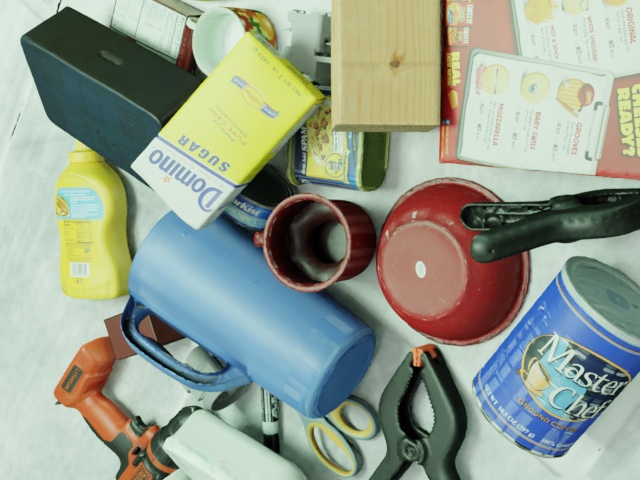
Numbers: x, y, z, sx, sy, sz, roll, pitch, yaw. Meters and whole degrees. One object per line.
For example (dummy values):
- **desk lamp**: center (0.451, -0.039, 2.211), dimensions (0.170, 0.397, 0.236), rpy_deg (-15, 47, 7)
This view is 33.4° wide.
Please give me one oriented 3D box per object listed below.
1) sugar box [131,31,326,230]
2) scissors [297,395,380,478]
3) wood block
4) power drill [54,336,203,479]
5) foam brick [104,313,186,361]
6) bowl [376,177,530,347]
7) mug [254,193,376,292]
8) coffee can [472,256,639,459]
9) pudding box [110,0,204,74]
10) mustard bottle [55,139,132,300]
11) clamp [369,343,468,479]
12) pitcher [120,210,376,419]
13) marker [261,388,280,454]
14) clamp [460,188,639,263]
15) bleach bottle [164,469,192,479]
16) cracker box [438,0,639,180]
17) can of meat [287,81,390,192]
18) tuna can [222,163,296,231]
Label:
- **sugar box**: center (-0.088, -0.101, 1.007), dimensions (0.093, 0.048, 0.176), rpy_deg (44, 105, 4)
- **scissors**: center (-0.014, 0.154, 1.106), dimensions (0.096, 0.016, 0.202), rpy_deg (-42, 80, 28)
- **wood block**: center (0.055, -0.200, 0.930), dimensions (0.091, 0.090, 0.206), rpy_deg (0, 92, -2)
- **power drill**: center (-0.224, 0.206, 1.255), dimensions (0.188, 0.057, 0.185), rpy_deg (49, 122, 19)
- **foam brick**: center (-0.199, 0.101, 1.222), dimensions (0.078, 0.052, 0.051), rpy_deg (-21, 85, 36)
- **bowl**: center (0.108, 0.024, 0.983), dimensions (0.162, 0.055, 0.162), rpy_deg (6, 101, 36)
- **mug**: center (-0.007, 0.001, 1.036), dimensions (0.117, 0.081, 0.093), rpy_deg (0, 92, 26)
- **coffee can**: center (0.208, 0.098, 0.892), dimensions (0.103, 0.102, 0.140), rpy_deg (45, 121, 22)
- **pudding box**: center (-0.180, -0.221, 1.164), dimensions (0.114, 0.039, 0.090), rpy_deg (30, 115, 27)
- **mustard bottle**: center (-0.267, -0.029, 1.247), dimensions (0.096, 0.058, 0.191), rpy_deg (2, 99, 36)
- **clamp**: center (0.089, 0.205, 1.037), dimensions (0.165, 0.036, 0.210), rpy_deg (-1, 95, 37)
- **pitcher**: center (-0.074, 0.080, 1.075), dimensions (0.243, 0.144, 0.149), rpy_deg (34, 113, 24)
- **marker**: center (-0.054, 0.176, 1.150), dimensions (0.020, 0.020, 0.121), rpy_deg (3, 100, 36)
- **clamp**: center (0.196, -0.019, 0.886), dimensions (0.171, 0.120, 0.039), rpy_deg (-9, 111, -3)
- **bleach bottle**: center (-0.088, 0.368, 1.174), dimensions (0.251, 0.067, 0.103), rpy_deg (38, 136, 24)
- **cracker box**: center (0.206, -0.137, 0.874), dimensions (0.214, 0.071, 0.164), rpy_deg (8, 103, 34)
- **can of meat**: center (0.019, -0.099, 1.027), dimensions (0.084, 0.057, 0.102), rpy_deg (10, 103, 33)
- **tuna can**: center (-0.069, -0.048, 1.081), dimensions (0.086, 0.085, 0.034), rpy_deg (46, 122, 21)
